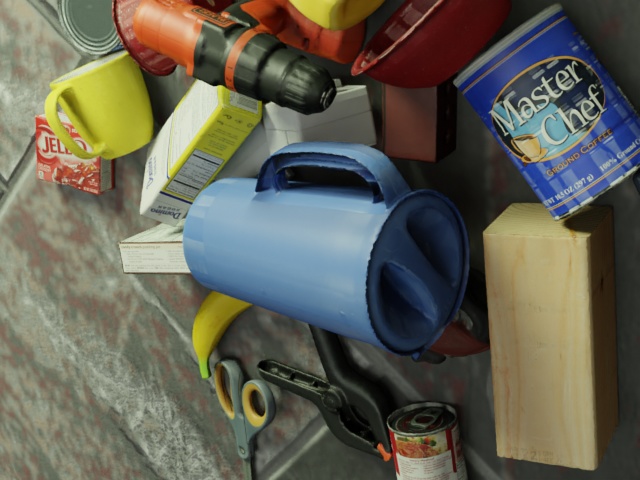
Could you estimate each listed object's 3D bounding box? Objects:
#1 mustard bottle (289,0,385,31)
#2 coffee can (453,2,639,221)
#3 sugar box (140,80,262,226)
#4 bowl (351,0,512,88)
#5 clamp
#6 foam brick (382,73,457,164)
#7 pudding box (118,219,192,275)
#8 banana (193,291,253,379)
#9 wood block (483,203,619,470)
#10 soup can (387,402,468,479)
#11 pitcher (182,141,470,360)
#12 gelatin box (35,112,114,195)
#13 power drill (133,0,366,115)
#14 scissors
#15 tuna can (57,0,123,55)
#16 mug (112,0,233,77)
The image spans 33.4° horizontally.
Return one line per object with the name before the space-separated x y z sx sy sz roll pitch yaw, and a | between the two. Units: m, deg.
mustard bottle | -0.030 -0.254 0.914 0.192 0.096 0.058 35 150 22
coffee can | 0.187 -0.101 0.847 0.103 0.102 0.140 -37 89 34
sugar box | -0.113 -0.099 1.010 0.048 0.093 0.176 19 139 -23
bowl | 0.099 -0.172 0.846 0.055 0.162 0.162 43 125 -12
clamp | 0.020 0.145 1.072 0.171 0.039 0.120 37 132 12
foam brick | 0.087 -0.113 0.929 0.051 0.052 0.078 9 114 26
pudding box | -0.132 0.006 1.074 0.114 0.089 0.039 -3 106 30
banana | -0.075 0.066 1.098 0.069 0.037 0.198 50 123 1
wood block | 0.201 0.080 0.915 0.090 0.090 0.206 3 110 28
soup can | 0.106 0.217 1.035 0.069 0.068 0.102 -1 109 30
pitcher | -0.006 0.001 0.911 0.243 0.144 0.149 11 82 42
gelatin box | -0.264 -0.094 1.147 0.089 0.030 0.073 15 115 23
power drill | -0.035 -0.167 0.896 0.185 0.187 0.057 28 119 19
scissors | -0.070 0.223 1.156 0.096 0.016 0.202 1 110 48
tuna can | -0.219 -0.231 1.067 0.086 0.033 0.086 11 113 26
mug | -0.135 -0.221 0.998 0.082 0.093 0.117 -20 73 28
